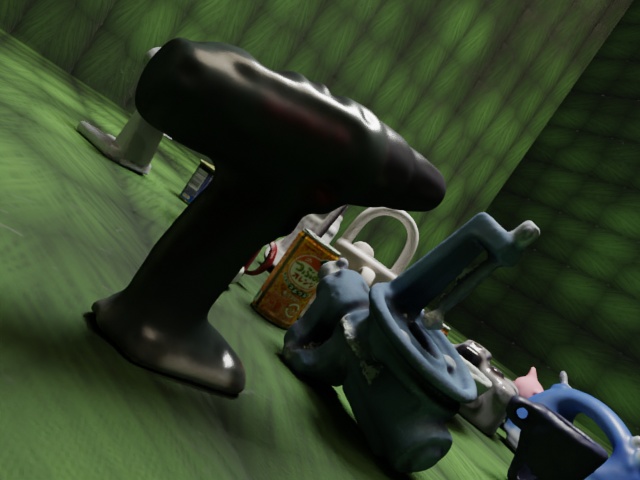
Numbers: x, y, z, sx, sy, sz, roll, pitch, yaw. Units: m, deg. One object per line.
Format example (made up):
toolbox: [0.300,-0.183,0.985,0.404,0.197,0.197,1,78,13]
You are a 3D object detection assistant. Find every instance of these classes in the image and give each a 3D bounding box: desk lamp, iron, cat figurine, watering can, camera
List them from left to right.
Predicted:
desk lamp: [-0.292,-0.225,1.002,0.202,0.213,0.118,36,3,32]
watering can: [0.053,0.038,0.772,0.101,0.194,0.172,33,3,-26]
camera: [0.244,0.220,0.905,0.142,0.101,0.137,36,3,27]
cat figurine: [0.349,0.277,1.001,0.067,0.117,0.128,35,3,15]
iron: [0.378,0.293,0.806,0.119,0.141,0.257,34,3,-22]

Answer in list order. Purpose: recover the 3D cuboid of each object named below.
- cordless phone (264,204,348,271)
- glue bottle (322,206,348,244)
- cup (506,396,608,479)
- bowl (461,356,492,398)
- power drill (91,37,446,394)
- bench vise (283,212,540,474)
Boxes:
cordless phone: [0.009,0.003,0.949,0.147,0.185,0.094,36,3,33]
glue bottle: [0.011,-0.007,1.287,0.037,0.173,0.078,34,3,-3]
cup: [0.242,0.238,0.637,0.118,0.095,0.092,35,3,0]
bowl: [0.145,0.174,0.782,0.167,0.074,0.167,35,3,-1]
power drill: [-0.036,-0.010,0.376,0.231,0.208,0.075,32,3,-40]
bench vise: [0.069,0.050,0.488,0.206,0.219,0.122,36,3,31]
